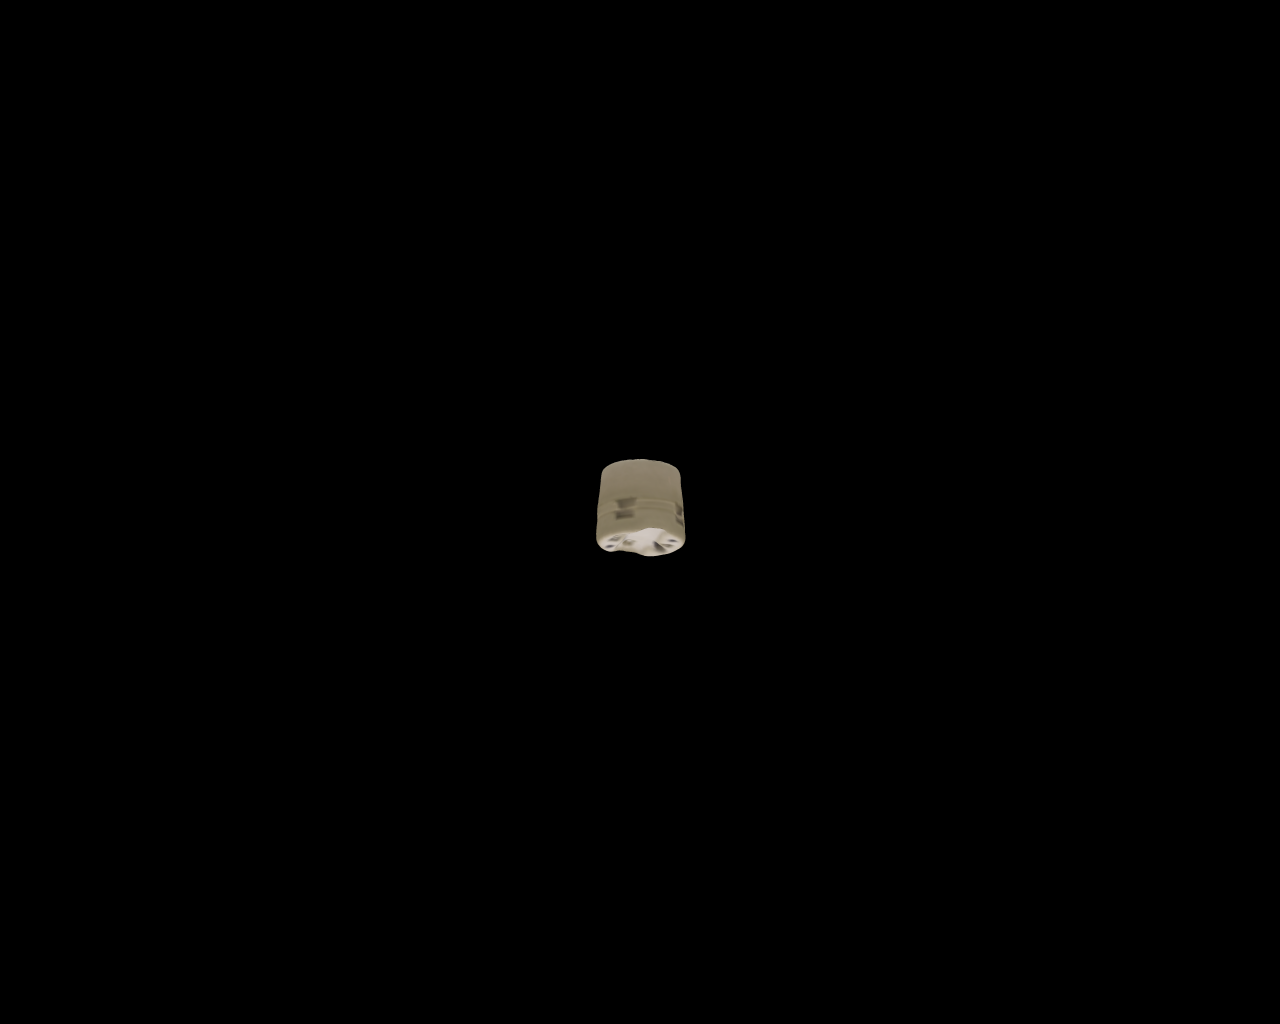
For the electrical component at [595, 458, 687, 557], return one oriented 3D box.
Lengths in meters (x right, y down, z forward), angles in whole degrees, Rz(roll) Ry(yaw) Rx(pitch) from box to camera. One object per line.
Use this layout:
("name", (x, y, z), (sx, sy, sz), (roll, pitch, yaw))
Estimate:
("electrical component", (0.001, -0.003, 0.650), (0.055, 0.047, 0.055), (0, -18, 0))
